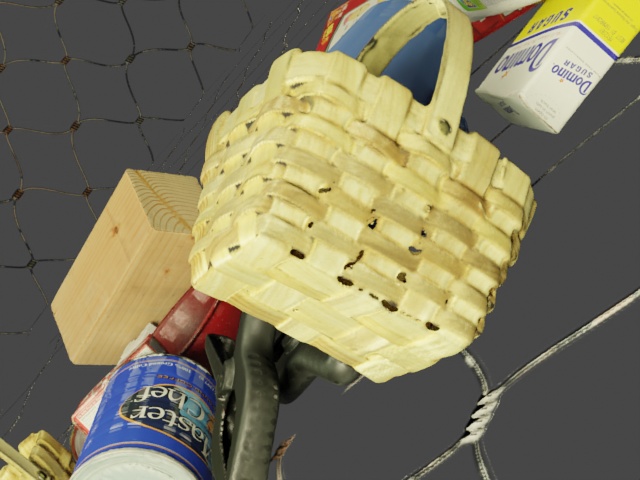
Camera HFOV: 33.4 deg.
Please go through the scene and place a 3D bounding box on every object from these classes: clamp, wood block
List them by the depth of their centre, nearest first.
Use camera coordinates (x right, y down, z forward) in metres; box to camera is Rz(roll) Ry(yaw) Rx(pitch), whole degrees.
[{"bbox_3d":[-0.050,0.091,0.748,0.210,0.036,0.165,-96,24,-50],"label":"clamp"},{"bbox_3d":[-0.006,0.079,0.763,0.172,0.039,0.120,-49,13,43],"label":"clamp"},{"bbox_3d":[-0.198,0.034,1.137,0.206,0.090,0.091,-54,49,31],"label":"wood block"}]

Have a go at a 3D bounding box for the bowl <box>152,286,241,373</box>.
[{"bbox_3d":[-0.117,0.101,1.015,0.162,0.055,0.162,-47,15,16],"label":"bowl"}]

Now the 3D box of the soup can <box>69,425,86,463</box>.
[{"bbox_3d":[-0.190,0.189,0.996,0.068,0.068,0.102,-57,16,-22],"label":"soup can"}]

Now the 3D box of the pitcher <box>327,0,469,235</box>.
[{"bbox_3d":[0.037,-0.085,0.854,0.242,0.149,0.145,-55,6,-36],"label":"pitcher"}]

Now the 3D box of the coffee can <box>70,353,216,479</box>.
[{"bbox_3d":[-0.126,0.162,0.795,0.103,0.102,0.140,-47,15,17],"label":"coffee can"}]

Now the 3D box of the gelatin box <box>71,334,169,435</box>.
[{"bbox_3d":[-0.168,0.123,0.907,0.089,0.030,0.073,-44,6,-3],"label":"gelatin box"}]

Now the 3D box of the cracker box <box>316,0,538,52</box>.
[{"bbox_3d":[0.100,-0.218,1.018,0.214,0.072,0.164,-29,23,25],"label":"cracker box"}]

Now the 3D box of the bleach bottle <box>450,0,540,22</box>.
[{"bbox_3d":[0.120,-0.216,0.789,0.068,0.102,0.251,-41,12,-7],"label":"bleach bottle"}]

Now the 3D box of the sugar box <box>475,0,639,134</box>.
[{"bbox_3d":[0.186,-0.157,0.731,0.176,0.048,0.093,-50,14,2],"label":"sugar box"}]
